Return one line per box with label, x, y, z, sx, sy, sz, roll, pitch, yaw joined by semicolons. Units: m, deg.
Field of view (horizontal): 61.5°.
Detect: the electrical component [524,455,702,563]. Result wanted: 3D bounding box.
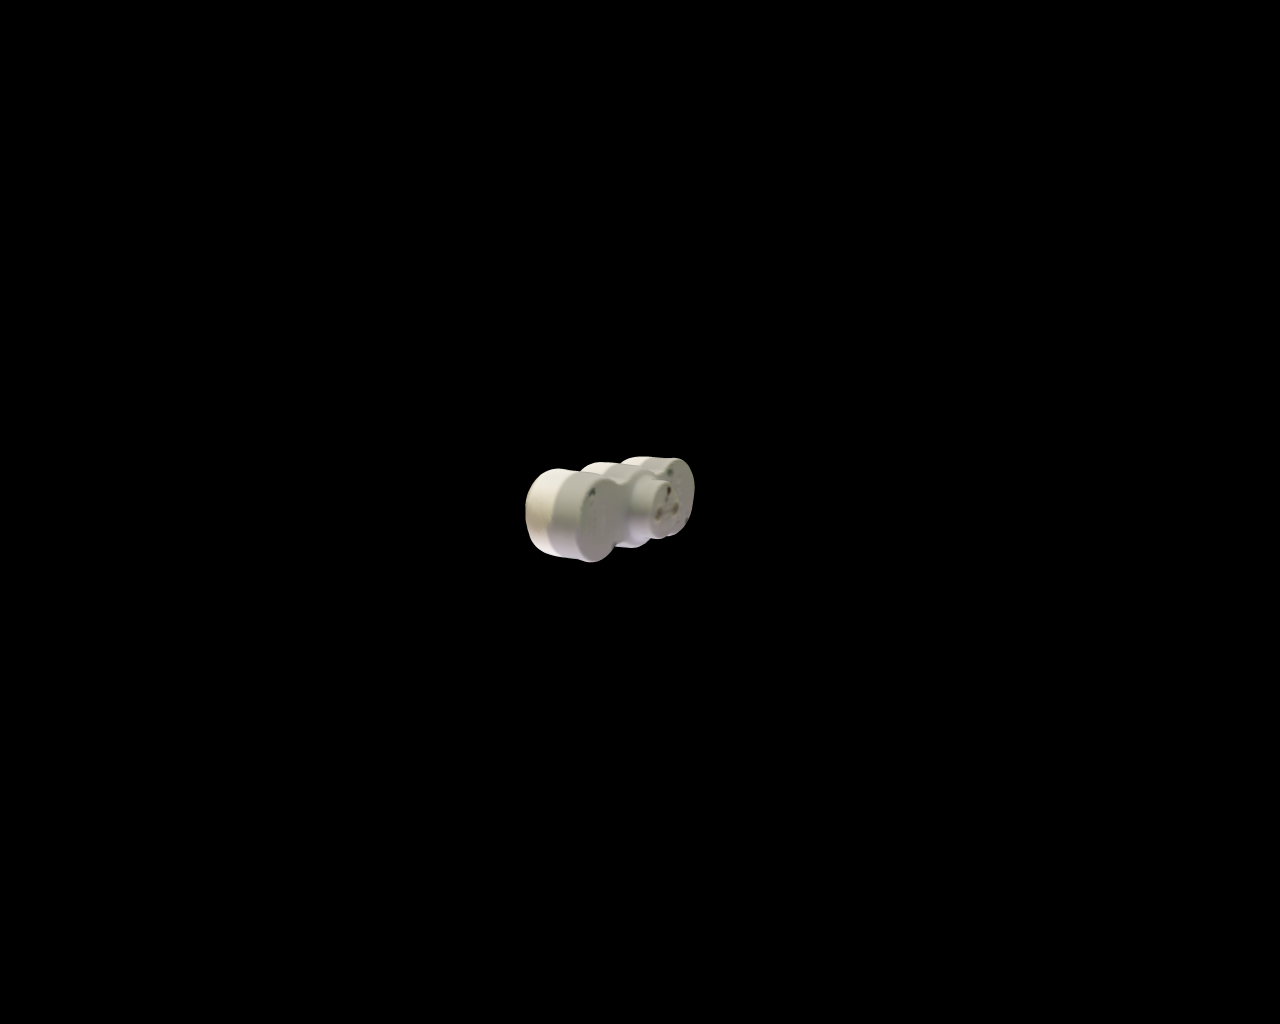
electrical component;0.001;-0.003;0.650;0.074;0.052;0.138;6;11;31
